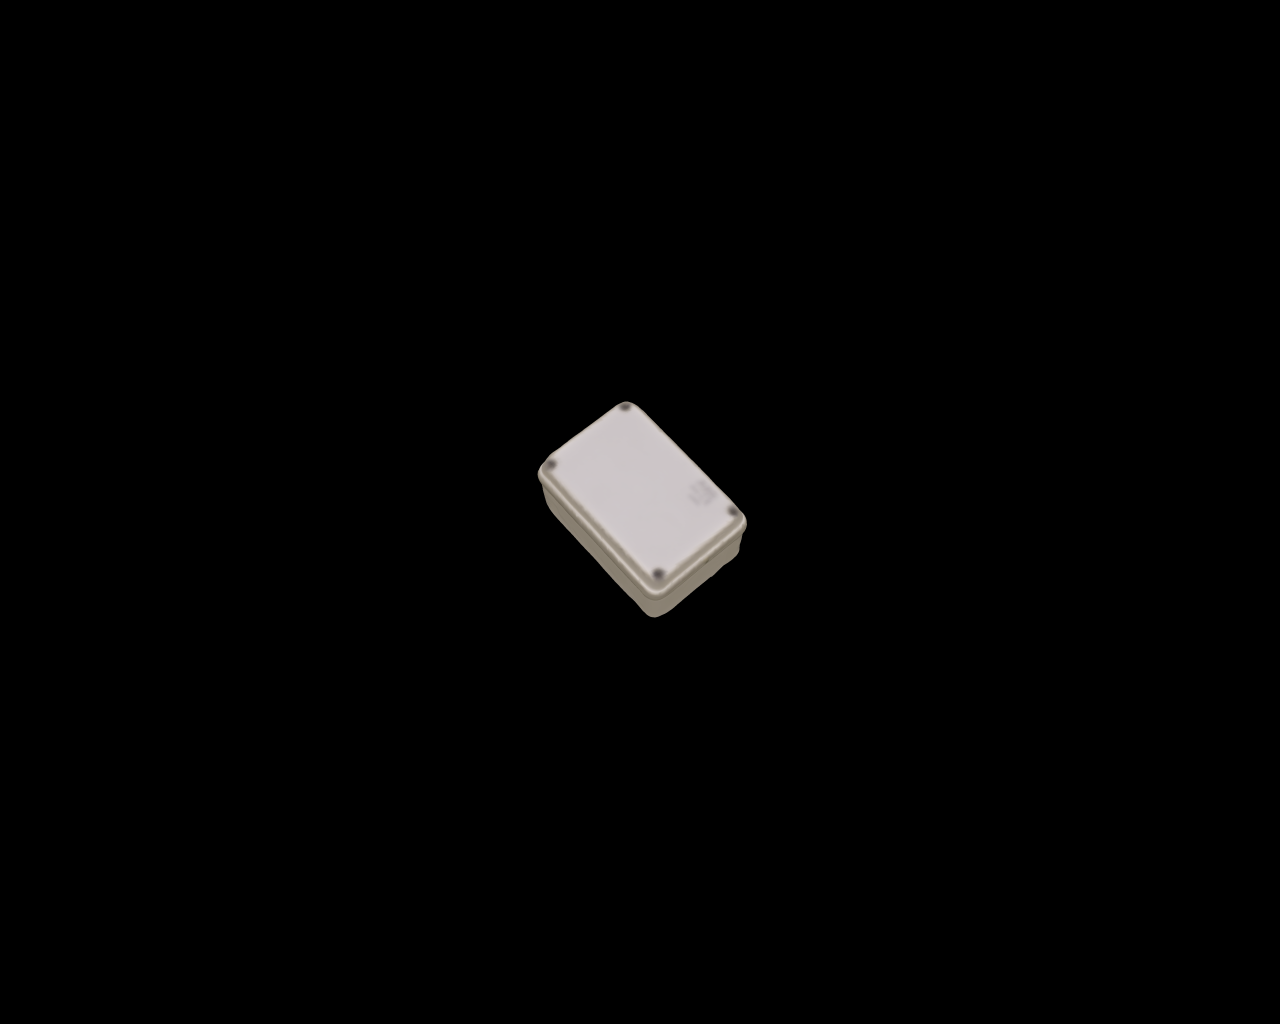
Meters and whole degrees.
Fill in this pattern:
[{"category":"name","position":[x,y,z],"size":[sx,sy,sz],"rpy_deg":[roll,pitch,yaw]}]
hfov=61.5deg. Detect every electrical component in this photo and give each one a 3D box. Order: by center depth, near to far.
[{"category":"electrical component","position":[0.001,-0.003,0.650],"size":[0.078,0.113,0.057],"rpy_deg":[-38,-19,-16]}]
